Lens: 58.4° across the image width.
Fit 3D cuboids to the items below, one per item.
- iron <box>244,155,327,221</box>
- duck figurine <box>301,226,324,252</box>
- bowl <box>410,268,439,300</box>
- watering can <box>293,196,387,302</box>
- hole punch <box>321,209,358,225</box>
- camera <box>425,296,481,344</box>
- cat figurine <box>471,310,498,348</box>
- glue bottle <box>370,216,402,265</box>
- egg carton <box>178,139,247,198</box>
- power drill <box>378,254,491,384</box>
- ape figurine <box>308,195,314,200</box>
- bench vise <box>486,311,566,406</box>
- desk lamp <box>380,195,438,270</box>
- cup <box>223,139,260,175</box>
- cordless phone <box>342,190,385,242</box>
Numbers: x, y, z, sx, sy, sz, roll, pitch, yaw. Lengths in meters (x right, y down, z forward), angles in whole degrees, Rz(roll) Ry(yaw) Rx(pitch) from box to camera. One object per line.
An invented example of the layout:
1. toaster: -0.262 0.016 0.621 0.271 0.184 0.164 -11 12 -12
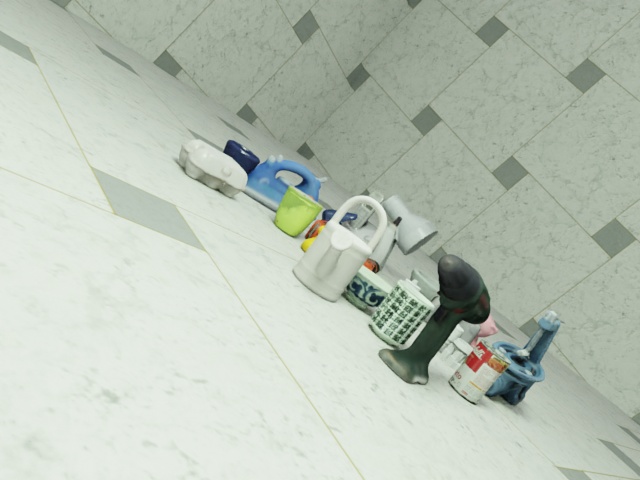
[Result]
1. iron: -0.094 -0.149 1.481 0.259 0.141 0.118 27 13 -44
2. duck figurine: 0.012 0.005 1.276 0.078 0.086 0.104 32 10 -27
3. bowl: 0.320 0.159 1.672 0.167 0.074 0.167 35 9 -6
4. watering can: 0.046 0.010 1.036 0.101 0.194 0.172 34 9 -14
5. hole punch: 0.056 -0.066 1.776 0.101 0.091 0.109 36 9 1
6. camera: 0.349 0.198 1.502 0.143 0.100 0.137 38 9 8
7. cat figurine: 0.432 0.235 1.569 0.067 0.117 0.127 35 9 -10
8. glue bottle: 0.171 0.005 1.586 0.037 0.173 0.078 30 11 -35
9. egg carton: -0.230 -0.155 1.236 0.151 0.069 0.107 28 13 -43
10. power drill: 0.194 0.131 0.929 0.075 0.208 0.230 42 11 34
11. ape figurine: -0.050 -0.073 1.417 0.076 0.092 0.077 30 11 -32
12. bench vise: 0.439 0.244 1.231 0.121 0.219 0.208 40 10 21
13. desk lamp: 0.211 -0.012 1.693 0.203 0.213 0.118 39 9 18
14. cup: -0.202 -0.180 1.383 0.091 0.095 0.118 37 9 6
15. cordless phone: 0.167 -0.059 1.853 0.147 0.185 0.094 39 9 14
